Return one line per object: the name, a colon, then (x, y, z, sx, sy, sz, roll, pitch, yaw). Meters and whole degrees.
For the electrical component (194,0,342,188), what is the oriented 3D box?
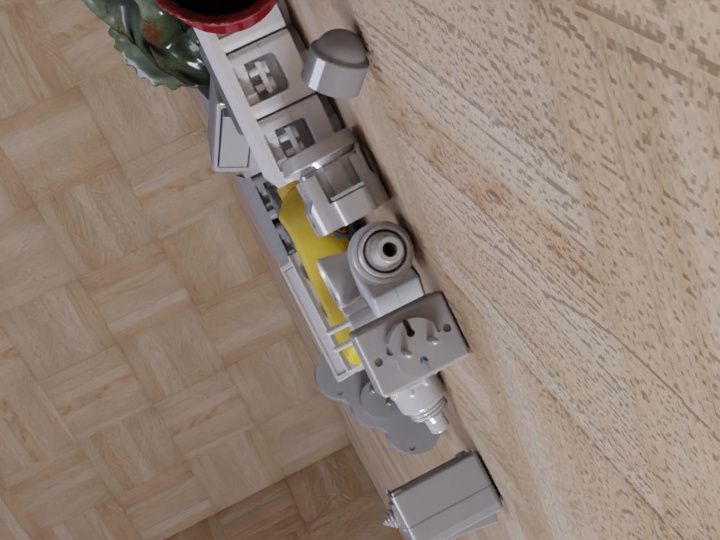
electrical component: (-0.069, -0.144, 0.791, 0.150, 0.062, 0.089, 65, 173, -14)

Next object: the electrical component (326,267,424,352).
electrical component: (0.011, 0.037, 0.805, 0.047, 0.076, 0.083, 56, 170, 49)

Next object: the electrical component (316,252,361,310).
electrical component: (0.000, 0.000, 0.837, 0.045, 0.055, 0.045, 62, 173, 13)

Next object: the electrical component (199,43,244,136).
electrical component: (-0.082, -0.151, 0.864, 0.096, 0.062, 0.061, 65, 174, -9)

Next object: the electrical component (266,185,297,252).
electrical component: (-0.054, -0.058, 1.057, 0.080, 0.051, 0.080, 62, 173, 13)

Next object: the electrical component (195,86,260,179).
electrical component: (-0.124, -0.163, 1.147, 0.089, 0.062, 0.150, 66, 173, -21)

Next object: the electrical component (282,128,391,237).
electrical component: (-0.018, -0.060, 0.736, 0.057, 0.058, 0.078, 62, 173, -5)

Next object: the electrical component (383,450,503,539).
electrical component: (0.067, 0.202, 0.916, 0.061, 0.096, 0.061, 63, 173, 7)

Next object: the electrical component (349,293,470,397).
electrical component: (0.035, 0.049, 0.708, 0.047, 0.066, 0.077, 64, 174, -2)

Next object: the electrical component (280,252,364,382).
electrical component: (-0.010, 0.031, 0.996, 0.121, 0.079, 0.063, 62, -165, 16)

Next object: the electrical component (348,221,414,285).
electrical component: (0.015, -0.012, 0.722, 0.043, 0.043, 0.062, 64, 172, -1)

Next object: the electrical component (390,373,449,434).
electrical component: (0.053, 0.108, 0.902, 0.062, 0.048, 0.048, 58, 175, -15)

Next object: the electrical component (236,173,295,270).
electrical component: (-0.084, -0.069, 1.206, 0.105, 0.060, 0.186, 65, 173, -10)

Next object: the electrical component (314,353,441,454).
electrical component: (0.017, 0.124, 1.028, 0.138, 0.052, 0.073, 37, 169, 3)

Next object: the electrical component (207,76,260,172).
electrical component: (-0.098, -0.134, 0.936, 0.096, 0.062, 0.061, 102, 161, -47)
